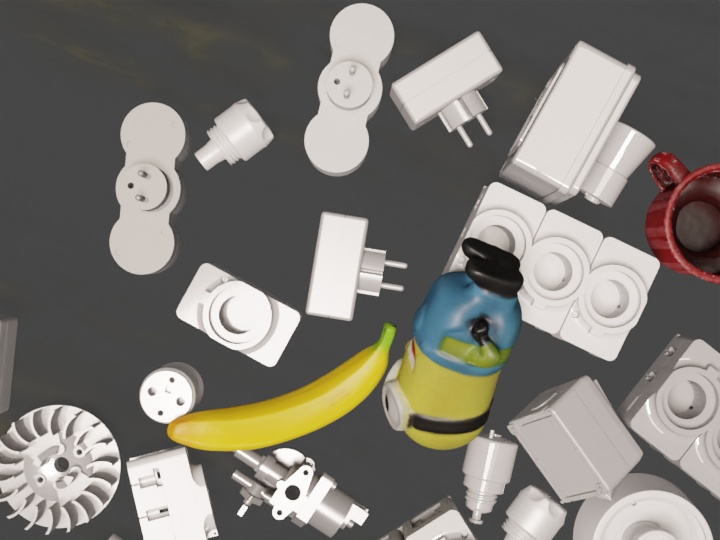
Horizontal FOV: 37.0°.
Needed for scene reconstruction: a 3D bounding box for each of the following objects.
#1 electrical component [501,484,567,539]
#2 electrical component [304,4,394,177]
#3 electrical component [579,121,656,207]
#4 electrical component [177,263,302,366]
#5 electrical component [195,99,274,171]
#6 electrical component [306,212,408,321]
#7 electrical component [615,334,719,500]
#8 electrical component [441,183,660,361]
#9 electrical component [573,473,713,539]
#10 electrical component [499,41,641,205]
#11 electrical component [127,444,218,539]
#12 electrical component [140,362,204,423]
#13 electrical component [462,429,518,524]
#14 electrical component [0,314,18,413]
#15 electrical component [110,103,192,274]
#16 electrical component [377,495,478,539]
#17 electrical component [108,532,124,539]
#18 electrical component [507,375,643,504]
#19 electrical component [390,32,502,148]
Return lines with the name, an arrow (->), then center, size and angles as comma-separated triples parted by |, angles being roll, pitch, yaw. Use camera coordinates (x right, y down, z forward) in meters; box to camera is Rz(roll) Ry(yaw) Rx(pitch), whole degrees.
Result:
electrical component -> 0.137, 0.210, 0.881 | 0.043, 0.043, 0.062 | 37, 91, -1
electrical component -> -0.008, -0.146, 0.863 | 0.052, 0.074, 0.138 | 14, 90, -1
electrical component -> 0.207, -0.085, 0.884 | 0.044, 0.044, 0.065 | 31, 95, -1
electrical component -> -0.097, 0.036, 0.872 | 0.089, 0.056, 0.050 | 29, 90, -1
electrical component -> -0.105, -0.106, 0.878 | 0.062, 0.043, 0.043 | -37, 91, 1
electrical component -> 0.000, 0.000, 0.877 | 0.076, 0.047, 0.083 | 9, 90, -1
electrical component -> 0.298, 0.134, 0.874 | 0.150, 0.062, 0.089 | 38, 90, -1
electrical component -> 0.152, 0.001, 0.872 | 0.150, 0.062, 0.089 | 26, 90, -1
electrical component -> 0.233, 0.224, 0.873 | 0.108, 0.060, 0.108 | 0, 90, -1
electrical component -> 0.162, -0.112, 0.849 | 0.056, 0.109, 0.108 | 29, 90, 2
electrical component -> -0.149, 0.190, 0.869 | 0.056, 0.050, 0.089 | -13, 86, -9
electrical component -> -0.152, 0.099, 0.871 | 0.045, 0.055, 0.045 | 0, 90, -1
electrical component -> 0.103, 0.168, 0.882 | 0.040, 0.040, 0.078 | 13, 90, -1
electrical component -> -0.318, 0.068, 0.866 | 0.062, 0.061, 0.096 | 6, 90, -1
electrical component -> -0.170, -0.065, 0.861 | 0.052, 0.074, 0.138 | 6, 90, -1
electrical component -> 0.035, 0.264, 0.871 | 0.150, 0.062, 0.089 | -32, 91, -1
electrical component -> -0.241, 0.270, 0.872 | 0.074, 0.052, 0.138 | 37, 89, -1
electrical component -> 0.179, 0.140, 0.866 | 0.061, 0.062, 0.096 | -36, 90, -33
electrical component -> 0.079, -0.137, 0.878 | 0.083, 0.047, 0.075 | -32, 90, -1
